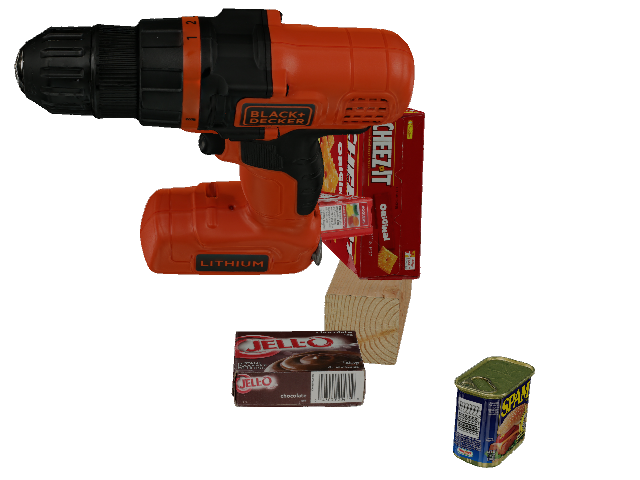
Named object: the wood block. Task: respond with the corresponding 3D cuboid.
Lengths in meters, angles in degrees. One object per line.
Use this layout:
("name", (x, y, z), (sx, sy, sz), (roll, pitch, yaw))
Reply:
("wood block", (0.065, 0.072, 1.368), (0.091, 0.090, 0.206), (4, 21, 8))

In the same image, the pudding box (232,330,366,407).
("pudding box", (-0.020, 0.111, 0.936), (0.113, 0.039, 0.090), (2, 18, -4))

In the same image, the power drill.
("power drill", (-0.057, -0.045, 0.556), (0.184, 0.057, 0.188), (1, -27, -9))

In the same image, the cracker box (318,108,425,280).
("cracker box", (0.043, -0.063, 1.114), (0.072, 0.164, 0.214), (-3, 13, -12))

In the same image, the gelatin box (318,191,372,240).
("gelatin box", (-0.014, -0.019, 0.779), (0.073, 0.030, 0.089), (-6, 9, -26))

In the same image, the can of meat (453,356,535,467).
("can of meat", (0.180, 0.179, 1.117), (0.058, 0.084, 0.101), (13, 19, 32))
